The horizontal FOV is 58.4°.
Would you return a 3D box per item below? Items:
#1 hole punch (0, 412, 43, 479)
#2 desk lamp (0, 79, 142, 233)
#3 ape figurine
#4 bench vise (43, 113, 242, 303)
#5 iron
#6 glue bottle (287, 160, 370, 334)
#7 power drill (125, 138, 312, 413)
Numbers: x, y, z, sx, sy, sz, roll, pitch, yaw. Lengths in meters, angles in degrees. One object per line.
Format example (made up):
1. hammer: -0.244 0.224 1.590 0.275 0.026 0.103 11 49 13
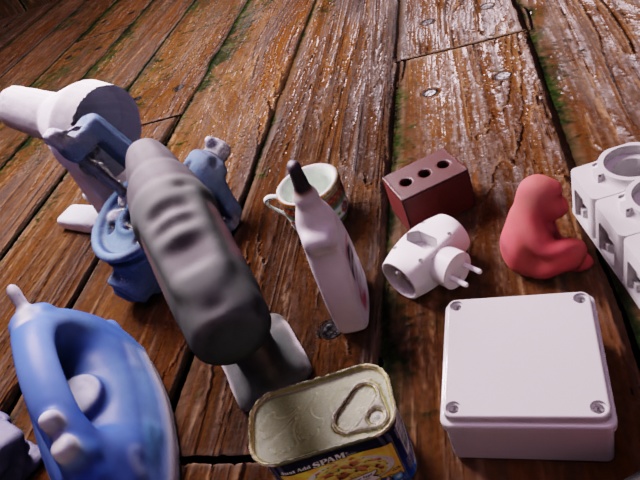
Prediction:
1. hole punch: -0.325 0.195 0.512 0.108 0.091 0.101 5 47 31
2. desk lamp: -0.318 -0.111 0.765 0.202 0.214 0.118 5 47 32
3. ape figurine: 0.192 -0.016 0.495 0.076 0.092 0.078 -8 41 19
4. bench vise: -0.198 -0.066 0.647 0.121 0.220 0.207 0 44 27
5. iron: -0.200 0.139 0.473 0.119 0.142 0.257 -35 40 -14
6. glue bottle: 0.005 0.002 0.503 0.037 0.173 0.078 -16 39 9
7. power drill: -0.087 0.039 0.478 0.076 0.209 0.229 -30 39 -8
